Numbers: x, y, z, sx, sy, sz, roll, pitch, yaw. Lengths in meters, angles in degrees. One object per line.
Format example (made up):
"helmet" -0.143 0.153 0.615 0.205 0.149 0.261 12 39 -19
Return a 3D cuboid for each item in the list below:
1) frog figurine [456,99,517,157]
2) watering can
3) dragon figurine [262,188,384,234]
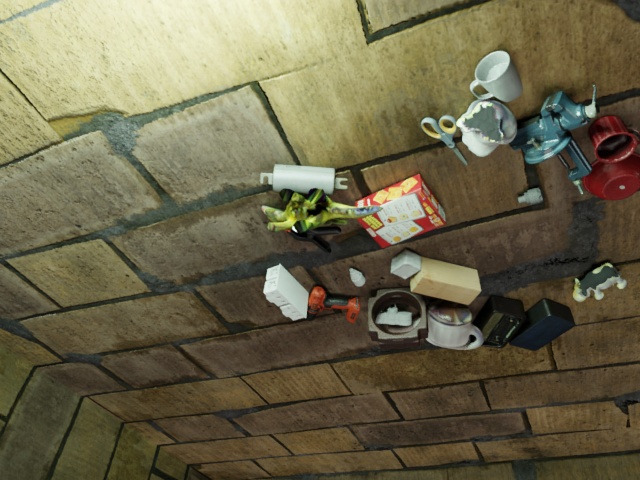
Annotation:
"frog figurine" 0.412 -0.270 1.262 0.138 0.123 0.158 11 -3 25
"watering can" 0.419 0.309 1.870 0.348 0.219 0.106 10 43 16
"dragon figurine" 0.004 -0.073 1.455 0.410 0.122 0.242 4 -1 22
